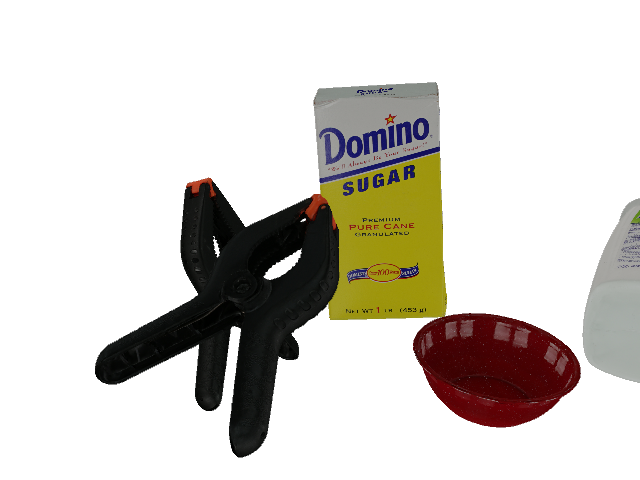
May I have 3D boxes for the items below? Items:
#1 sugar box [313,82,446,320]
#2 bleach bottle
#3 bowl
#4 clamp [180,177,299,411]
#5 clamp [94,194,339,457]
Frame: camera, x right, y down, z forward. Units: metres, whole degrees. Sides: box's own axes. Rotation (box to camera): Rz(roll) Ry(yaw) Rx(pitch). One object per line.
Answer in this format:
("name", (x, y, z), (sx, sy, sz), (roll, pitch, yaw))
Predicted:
("sugar box", (0.047, -0.028, 0.810), (0.093, 0.176, 0.048), (-3, 22, 6))
("bleach bottle", (0.243, 0.016, 0.716), (0.103, 0.068, 0.250), (9, 22, 20))
("bowl", (0.167, 0.133, 1.039), (0.162, 0.055, 0.162), (4, 26, -2))
("clamp", (-0.084, 0.044, 1.025), (0.036, 0.210, 0.164), (-12, -1, 29))
("clamp", (-0.037, 0.045, 0.621), (0.120, 0.171, 0.039), (33, -21, 31))
